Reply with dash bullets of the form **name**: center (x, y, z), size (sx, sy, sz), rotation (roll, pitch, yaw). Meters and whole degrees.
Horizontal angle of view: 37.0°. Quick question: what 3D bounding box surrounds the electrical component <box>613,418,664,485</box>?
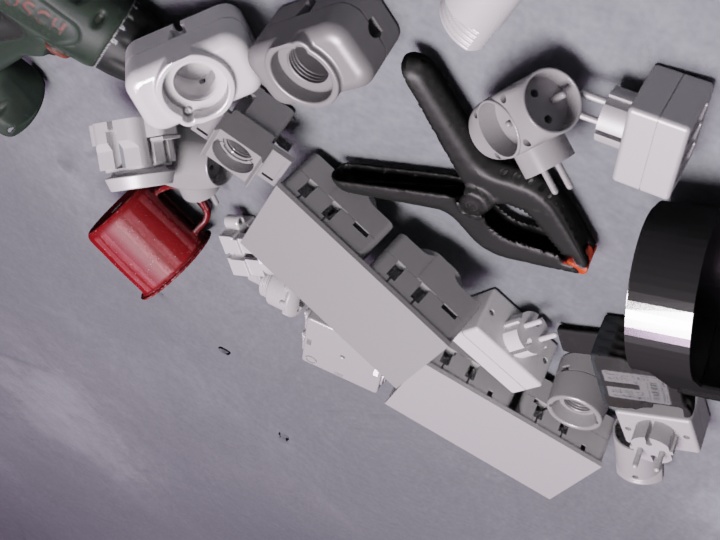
- **electrical component**: center (0.256, 0.169, 0.987), size (0.043, 0.043, 0.081), rotation (11, 143, 26)

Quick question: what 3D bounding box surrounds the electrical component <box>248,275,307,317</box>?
- **electrical component**: center (-0.078, 0.014, 1.032), size (0.062, 0.048, 0.048), rotation (25, 148, 20)

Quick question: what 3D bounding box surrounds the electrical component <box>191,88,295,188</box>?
- **electrical component**: center (-0.088, -0.109, 0.852), size (0.081, 0.063, 0.042), rotation (34, 146, -8)

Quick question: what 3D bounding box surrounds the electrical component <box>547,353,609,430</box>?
- **electrical component**: center (0.195, 0.108, 0.946), size (0.055, 0.047, 0.055), rotation (20, 146, 14)

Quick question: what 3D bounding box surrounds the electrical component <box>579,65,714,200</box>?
- **electrical component**: center (0.175, -0.094, 0.687), size (0.077, 0.047, 0.065), rotation (24, 147, 18)

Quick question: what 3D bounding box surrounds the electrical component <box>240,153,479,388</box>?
- **electrical component**: center (0.000, 0.000, 0.907), size (0.186, 0.060, 0.105), rotation (43, 147, 1)

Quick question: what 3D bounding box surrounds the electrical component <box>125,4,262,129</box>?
- **electrical component**: center (-0.122, -0.147, 0.790), size (0.095, 0.059, 0.053), rotation (-21, 131, 6)

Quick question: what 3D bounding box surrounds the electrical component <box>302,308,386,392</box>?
- **electrical component**: center (-0.007, 0.067, 1.045), size (0.100, 0.048, 0.099), rotation (24, 147, 8)

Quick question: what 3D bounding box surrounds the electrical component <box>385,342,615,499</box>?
- **electrical component**: center (0.132, 0.130, 1.013), size (0.186, 0.060, 0.105), rotation (30, 147, -2)

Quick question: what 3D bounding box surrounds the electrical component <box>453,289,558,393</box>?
- **electrical component**: center (0.136, 0.057, 0.923), size (0.083, 0.047, 0.076), rotation (41, 146, -18)

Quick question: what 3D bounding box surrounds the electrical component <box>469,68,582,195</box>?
- **electrical component**: center (0.116, -0.086, 0.713), size (0.079, 0.044, 0.077), rotation (61, 159, -4)

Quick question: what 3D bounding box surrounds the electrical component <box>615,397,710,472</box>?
- **electrical component**: center (0.253, 0.138, 0.916), size (0.066, 0.076, 0.047), rotation (4, 140, 34)

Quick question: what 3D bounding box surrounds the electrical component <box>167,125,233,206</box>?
- **electrical component**: center (-0.146, -0.087, 0.945), size (0.077, 0.044, 0.079), rotation (10, 143, 27)

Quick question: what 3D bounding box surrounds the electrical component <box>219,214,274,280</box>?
- **electrical component**: center (-0.092, -0.021, 0.990), size (0.055, 0.048, 0.066), rotation (6, 128, 34)

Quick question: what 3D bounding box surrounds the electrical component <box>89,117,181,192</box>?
- **electrical component**: center (-0.185, -0.096, 0.892), size (0.078, 0.058, 0.057), rotation (-4, 97, 30)

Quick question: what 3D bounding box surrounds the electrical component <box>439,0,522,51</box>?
- **electrical component**: center (0.076, -0.170, 0.662), size (0.043, 0.043, 0.081), rotation (33, 147, -5)

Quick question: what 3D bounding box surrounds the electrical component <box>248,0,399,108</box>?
- **electrical component**: center (-0.028, -0.153, 0.750), size (0.095, 0.059, 0.053), rotation (-6, 134, 42)
